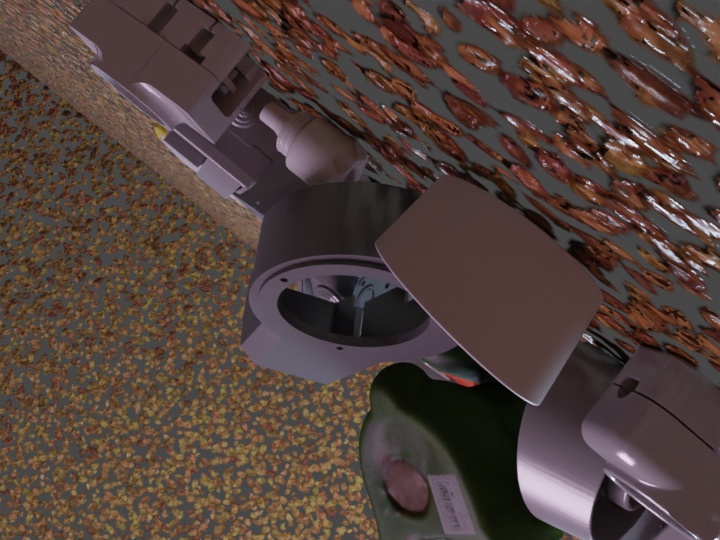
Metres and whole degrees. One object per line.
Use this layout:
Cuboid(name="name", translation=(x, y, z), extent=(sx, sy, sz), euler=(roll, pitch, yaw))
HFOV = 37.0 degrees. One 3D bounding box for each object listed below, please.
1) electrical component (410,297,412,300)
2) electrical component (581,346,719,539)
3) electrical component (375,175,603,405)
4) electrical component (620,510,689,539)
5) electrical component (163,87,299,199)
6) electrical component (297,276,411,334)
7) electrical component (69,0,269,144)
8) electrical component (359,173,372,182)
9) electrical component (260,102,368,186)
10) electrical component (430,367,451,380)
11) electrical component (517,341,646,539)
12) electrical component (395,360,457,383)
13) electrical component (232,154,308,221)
Cuboid(name="electrical component", translation=(0.024, 0.016, 0.784), extent=(0.081, 0.063, 0.042), euler=(34, 173, 37))
Cuboid(name="electrical component", translation=(0.156, 0.089, 0.510), extent=(0.095, 0.059, 0.054), euler=(39, 175, -13))
Cuboid(name="electrical component", translation=(0.054, 0.007, 0.468), extent=(0.099, 0.064, 0.099), euler=(38, 175, 4))
Cuboid(name="electrical component", translation=(0.194, 0.145, 0.598), extent=(0.061, 0.096, 0.061), euler=(38, -156, 2))
Cuboid(name="electrical component", translation=(-0.078, -0.082, 0.636), extent=(0.062, 0.061, 0.096), euler=(39, 175, -9))
Cuboid(name="electrical component", translation=(0.000, 0.000, 0.728), extent=(0.051, 0.080, 0.080), euler=(30, 171, 32))
Cuboid(name="electrical component", translation=(-0.105, -0.113, 0.576), extent=(0.089, 0.055, 0.050), euler=(37, 175, 19))
Cuboid(name="electrical component", translation=(-0.004, -0.028, 0.652), extent=(0.055, 0.055, 0.047), euler=(34, 177, 46))
Cuboid(name="electrical component", translation=(-0.028, -0.067, 0.569), extent=(0.061, 0.035, 0.035), euler=(40, 176, 15))
Cuboid(name="electrical component", translation=(0.073, 0.064, 0.974), extent=(0.055, 0.047, 0.055), euler=(38, 175, 4))
Cuboid(name="electrical component", translation=(0.129, 0.097, 0.585), extent=(0.064, 0.099, 0.099), euler=(27, 170, 36))
Cuboid(name="electrical component", translation=(0.097, 0.114, 1.008), extent=(0.062, 0.089, 0.150), euler=(41, 175, -28))
Cuboid(name="electrical component", translation=(-0.045, -0.048, 0.773), extent=(0.089, 0.050, 0.056), euler=(34, 173, 46))
